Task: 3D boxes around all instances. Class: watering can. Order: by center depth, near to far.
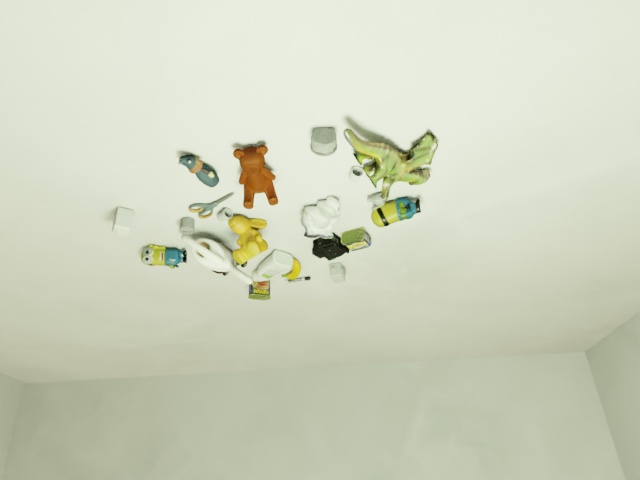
[{"bbox_3d":[-0.373,0.079,1.946,0.350,0.104,0.222,33,177,14],"label":"watering can"}]

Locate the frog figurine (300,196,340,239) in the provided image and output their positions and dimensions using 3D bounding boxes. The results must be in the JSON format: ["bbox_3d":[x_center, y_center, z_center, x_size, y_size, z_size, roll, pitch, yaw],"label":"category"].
[{"bbox_3d":[0.006,-0.093,1.845,0.137,0.125,0.157,12,111,-9],"label":"frog figurine"}]

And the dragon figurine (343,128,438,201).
[{"bbox_3d":[0.240,-0.261,1.578,0.242,0.125,0.403,-29,147,8],"label":"dragon figurine"}]
